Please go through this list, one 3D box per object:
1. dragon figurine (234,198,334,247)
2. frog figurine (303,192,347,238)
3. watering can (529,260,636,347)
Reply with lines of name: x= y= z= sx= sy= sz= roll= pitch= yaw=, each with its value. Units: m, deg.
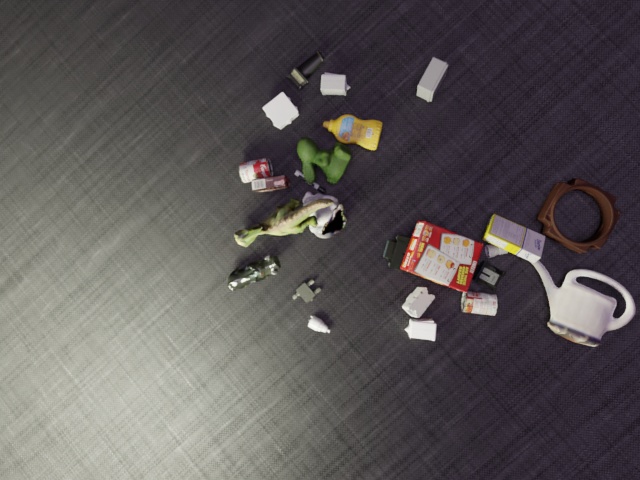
dragon figurine: x=-0.144 y=-0.043 z=1.587 sx=0.245 sy=0.406 sz=0.122 roll=-26 pitch=91 yaw=-30
frog figurine: x=0.005 y=-0.085 z=1.692 sx=0.161 sy=0.122 sz=0.136 roll=32 pitch=103 yaw=42
watering can: x=0.770 y=0.188 z=1.589 sx=0.349 sy=0.103 sz=0.224 roll=23 pitch=91 yaw=20
